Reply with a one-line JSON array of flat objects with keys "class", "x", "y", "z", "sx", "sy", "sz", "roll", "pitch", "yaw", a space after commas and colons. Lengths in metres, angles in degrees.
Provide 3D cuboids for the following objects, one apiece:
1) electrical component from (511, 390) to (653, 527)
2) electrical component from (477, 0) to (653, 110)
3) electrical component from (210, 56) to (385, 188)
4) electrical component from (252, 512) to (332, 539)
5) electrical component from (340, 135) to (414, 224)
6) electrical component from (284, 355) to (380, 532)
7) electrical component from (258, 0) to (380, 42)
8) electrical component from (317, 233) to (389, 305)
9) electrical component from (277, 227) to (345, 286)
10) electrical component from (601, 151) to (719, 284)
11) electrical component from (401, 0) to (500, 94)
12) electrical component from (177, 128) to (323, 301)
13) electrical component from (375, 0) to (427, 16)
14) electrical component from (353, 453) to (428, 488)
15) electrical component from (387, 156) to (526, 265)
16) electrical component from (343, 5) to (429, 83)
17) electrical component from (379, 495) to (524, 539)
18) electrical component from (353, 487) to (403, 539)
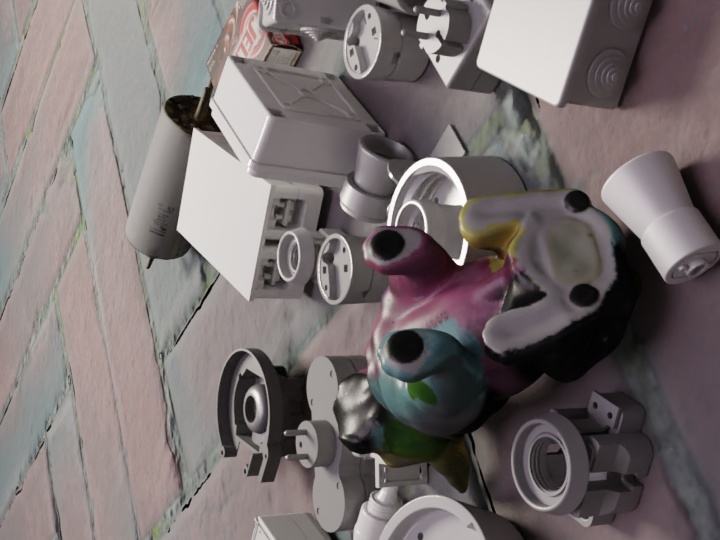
[{"class": "electrical component", "x": 0.125, "y": 0.110, "z": 0.617, "sx": 0.058, "sy": 0.057, "sz": 0.078, "roll": 36, "pitch": 119, "yaw": 54}, {"class": "electrical component", "x": 0.123, "y": -0.149, "z": 0.641, "sx": 0.100, "sy": 0.048, "sz": 0.099, "roll": 43, "pitch": 124, "yaw": 51}, {"class": "electrical component", "x": -0.052, "y": -0.120, "z": 0.875, "sx": 0.108, "sy": 0.109, "sz": 0.056, "roll": 56, "pitch": 131, "yaw": 45}, {"class": "electrical component", "x": -0.054, "y": 0.248, "z": 0.904, "sx": 0.096, "sy": 0.061, "sz": 0.061, "roll": 40, "pitch": 122, "yaw": 53}, {"class": "electrical component", "x": 0.012, "y": -0.070, "z": 0.826, "sx": 0.045, "sy": 0.045, "sz": 0.055, "roll": 55, "pitch": 134, "yaw": 45}, {"class": "electrical component", "x": -0.026, "y": 0.137, "z": 0.852, "sx": 0.052, "sy": 0.074, "sz": 0.138, "roll": -18, "pitch": 73, "yaw": 58}, {"class": "electrical component", "x": -0.031, "y": -0.232, "z": 0.856, "sx": 0.048, "sy": 0.100, "sz": 0.099, "roll": -160, "pitch": 74, "yaw": -71}, {"class": "electrical component", "x": 0.000, "y": 0.000, "z": 0.840, "sx": 0.055, "sy": 0.047, "sz": 0.055, "roll": -5, "pitch": 84, "yaw": 59}, {"class": "electrical component", "x": -0.035, "y": -0.010, "z": 0.891, "sx": 0.066, "sy": 0.055, "sz": 0.048, "roll": 39, "pitch": 121, "yaw": 53}, {"class": "electrical component", "x": 0.164, "y": -0.026, "z": 0.576, "sx": 0.044, "sy": 0.044, "sz": 0.065, "roll": -55, "pitch": 49, "yaw": 42}, {"class": "electrical component", "x": 0.064, "y": -0.160, "z": 0.714, "sx": 0.065, "sy": 0.077, "sz": 0.047, "roll": -59, "pitch": 42, "yaw": 39}, {"class": "electrical component", "x": -0.103, "y": -0.055, "z": 1.002, "sx": 0.186, "sy": 0.060, "sz": 0.105, "roll": 38, "pitch": 120, "yaw": 53}, {"class": "electrical component", "x": 0.035, "y": -0.217, "z": 0.789, "sx": 0.047, "sy": 0.055, "sz": 0.055, "roll": 43, "pitch": 124, "yaw": 48}, {"class": "electrical component", "x": 0.024, "y": 0.119, "z": 0.801, "sx": 0.064, "sy": 0.042, "sz": 0.081, "roll": -11, "pitch": 78, "yaw": 62}, {"class": "electrical component", "x": 0.059, "y": -0.026, "z": 0.730, "sx": 0.108, "sy": 0.060, "sz": 0.108, "roll": -5, "pitch": 84, "yaw": 59}, {"class": "electrical component", "x": 0.021, "y": -0.169, "z": 0.814, "sx": 0.055, "sy": 0.047, "sz": 0.055, "roll": -5, "pitch": 85, "yaw": 59}, {"class": "electrical component", "x": 0.065, "y": 0.205, "z": 0.701, "sx": 0.108, "sy": 0.060, "sz": 0.108, "roll": -22, "pitch": 60, "yaw": 43}, {"class": "electrical component", "x": 0.017, "y": 0.183, "z": 0.815, "sx": 0.035, "sy": 0.035, "sz": 0.061, "roll": 39, "pitch": 119, "yaw": 53}]
